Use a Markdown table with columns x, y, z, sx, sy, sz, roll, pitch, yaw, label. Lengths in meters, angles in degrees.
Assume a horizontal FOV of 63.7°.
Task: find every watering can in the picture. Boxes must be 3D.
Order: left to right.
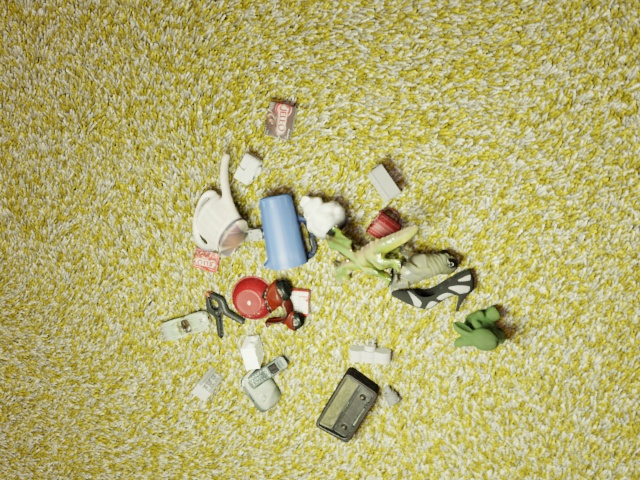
| x | y | z | sx | sy | sz | roll | pitch | yaw | label |
| --- | --- | --- | --- | --- | --- | --- | --- | --- | --- |
| -0.323 | -0.093 | 1.706 | 0.227 | 0.104 | 0.342 | 42 | 118 | 26 | watering can |

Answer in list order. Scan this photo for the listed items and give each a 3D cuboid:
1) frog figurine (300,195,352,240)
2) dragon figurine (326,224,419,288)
| x | y | z | sx | sy | sz | roll | pitch | yaw | label |
| --- | --- | --- | --- | --- | --- | --- | --- | --- | --- |
| 0.005 | -0.083 | 1.654 | 0.158 | 0.125 | 0.135 | 45 | 125 | -10 | frog figurine |
| 0.129 | 0.028 | 1.574 | 0.243 | 0.125 | 0.401 | 19 | 142 | 0 | dragon figurine |
